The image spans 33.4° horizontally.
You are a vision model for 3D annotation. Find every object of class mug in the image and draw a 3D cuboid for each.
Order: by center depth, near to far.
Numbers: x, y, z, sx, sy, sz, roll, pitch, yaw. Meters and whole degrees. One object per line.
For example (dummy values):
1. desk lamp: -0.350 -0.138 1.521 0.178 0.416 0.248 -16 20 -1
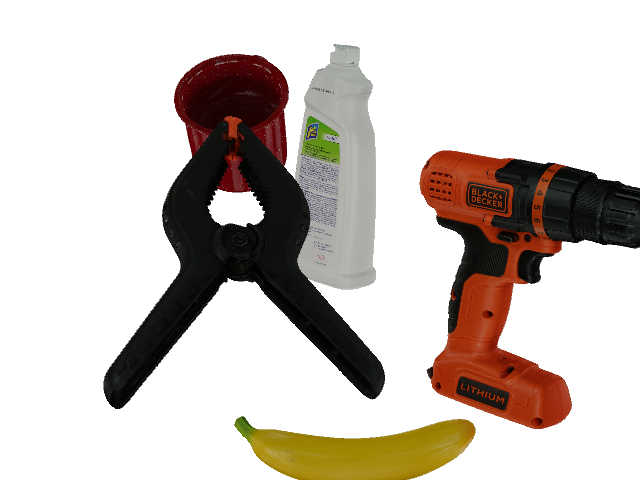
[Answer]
1. mug: -0.067 -0.104 0.898 0.093 0.117 0.081 10 -36 10

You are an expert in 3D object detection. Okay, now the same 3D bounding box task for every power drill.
1. power drill: 0.150 0.035 0.766 0.185 0.188 0.057 16 20 40

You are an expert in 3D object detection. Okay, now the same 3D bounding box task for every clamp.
1. clamp: -0.041 0.013 0.673 0.164 0.210 0.036 5 -33 -5

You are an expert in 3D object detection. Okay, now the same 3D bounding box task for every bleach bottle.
1. bleach bottle: 0.021 -0.081 1.144 0.103 0.251 0.067 18 19 38

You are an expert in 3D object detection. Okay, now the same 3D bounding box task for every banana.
1. banana: 0.033 0.163 0.841 0.197 0.037 0.069 4 41 -9
